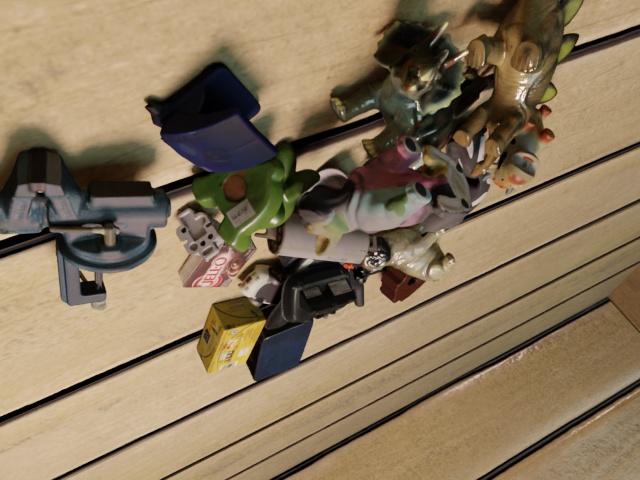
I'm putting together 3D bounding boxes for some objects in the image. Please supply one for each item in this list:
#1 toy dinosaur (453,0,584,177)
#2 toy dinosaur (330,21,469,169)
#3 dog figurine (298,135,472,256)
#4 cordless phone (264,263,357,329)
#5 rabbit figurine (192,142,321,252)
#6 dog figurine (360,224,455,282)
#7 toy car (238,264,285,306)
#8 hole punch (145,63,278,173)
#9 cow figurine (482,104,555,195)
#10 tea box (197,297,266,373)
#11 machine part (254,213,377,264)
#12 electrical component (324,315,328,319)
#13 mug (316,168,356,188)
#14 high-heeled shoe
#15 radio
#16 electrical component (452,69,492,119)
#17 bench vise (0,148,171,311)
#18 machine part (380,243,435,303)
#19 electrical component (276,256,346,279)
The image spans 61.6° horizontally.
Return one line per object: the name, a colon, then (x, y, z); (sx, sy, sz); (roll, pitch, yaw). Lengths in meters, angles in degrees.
toy dinosaur: (0.306, -0.286, 0.796); (0.198, 0.105, 0.470); (-37, 150, -34)
toy dinosaur: (0.147, -0.182, 0.828); (0.192, 0.131, 0.404); (-36, 157, 7)
dog figurine: (0.079, -0.047, 0.764); (0.191, 0.108, 0.219); (13, 150, -42)
cordless phone: (-0.025, 0.129, 1.063); (0.146, 0.089, 0.184); (-12, 156, -34)
rabbit figurine: (-0.085, -0.072, 0.799); (0.159, 0.121, 0.170); (-44, 167, 7)
dog figurine: (0.176, 0.046, 1.158); (0.191, 0.172, 0.121); (-24, -166, -10)
toy car: (-0.084, 0.099, 1.084); (0.073, 0.056, 0.201); (-47, 149, 11)
hole punch: (-0.126, -0.132, 0.663); (0.116, 0.092, 0.142); (-34, 154, 10)
cow figurine: (0.362, -0.171, 0.989); (0.085, 0.195, 0.127); (26, 136, -8)
tea box: (-0.188, 0.198, 1.120); (0.098, 0.068, 0.169); (-9, 142, -36)
machine part: (-0.002, -0.003, 0.941); (0.243, 0.079, 0.079); (8, 133, -28)
electrical component: (0.030, 0.160, 1.317); (0.063, 0.021, 0.094); (-21, 148, -20)
mug: (0.043, -0.081, 0.918); (0.109, 0.081, 0.107); (-45, 160, 11)
high-heeled shoe: (0.271, -0.115, 1.047); (0.145, 0.086, 0.248); (-33, 139, -44)
radio: (-0.101, 0.237, 1.260); (0.131, 0.073, 0.229); (-16, 145, -25)
electrical component: (0.234, -0.238, 0.893); (0.102, 0.045, 0.078); (-45, 177, 27)
bench vise: (-0.304, 0.007, 0.671); (0.223, 0.129, 0.240); (-13, 139, -32)
machine part: (0.221, 0.076, 1.306); (0.179, 0.056, 0.179); (-35, 154, -21)
electrical component: (-0.016, 0.036, 1.051); (0.115, 0.058, 0.134); (-45, 148, 17)
